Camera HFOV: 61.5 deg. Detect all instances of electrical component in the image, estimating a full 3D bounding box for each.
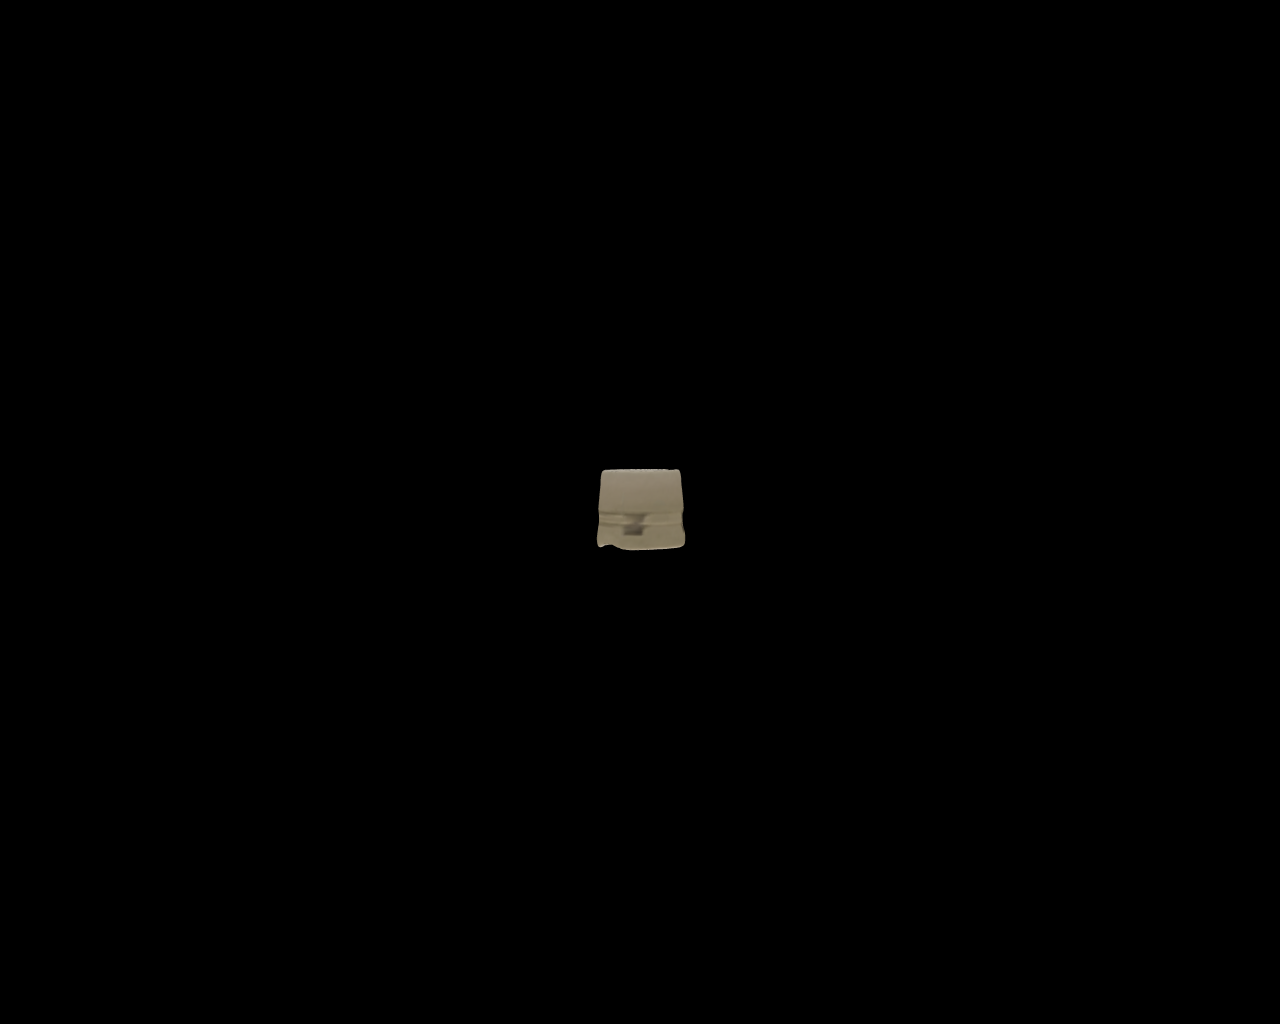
[{"bbox_3d":[0.001,-0.003,0.650,0.055,0.047,0.055,0,3,0],"label":"electrical component"}]
